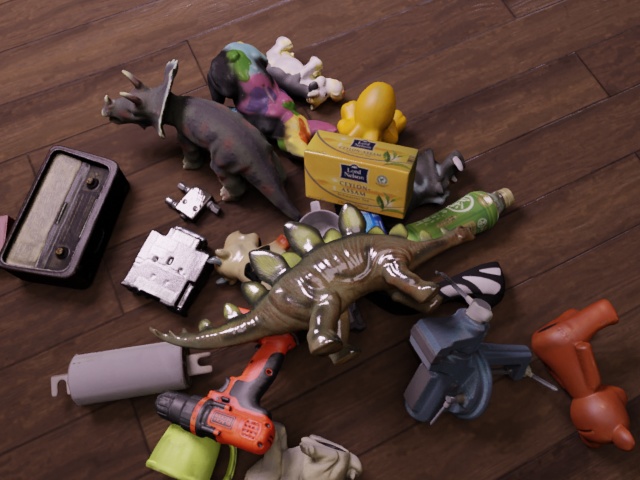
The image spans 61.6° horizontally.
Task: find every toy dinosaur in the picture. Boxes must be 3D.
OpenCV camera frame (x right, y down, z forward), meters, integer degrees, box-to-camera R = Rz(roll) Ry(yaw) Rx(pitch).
[{"bbox_3d":[-0.002,0.070,0.742,0.471,0.105,0.199,-25,59,-7],"label":"toy dinosaur"},{"bbox_3d":[-0.164,-0.165,0.901,0.405,0.192,0.131,29,74,10],"label":"toy dinosaur"}]

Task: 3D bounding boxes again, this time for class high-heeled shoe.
[{"bbox_3d":[0.182,0.061,0.888,0.249,0.086,0.145,23,68,2],"label":"high-heeled shoe"}]

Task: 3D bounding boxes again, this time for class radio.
[{"bbox_3d":[-0.424,-0.036,0.908,0.131,0.073,0.229,13,71,3],"label":"radio"}]

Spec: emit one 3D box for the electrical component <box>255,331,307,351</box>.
[{"bbox_3d":[-0.060,0.134,0.861,0.102,0.078,0.045,-17,116,-3],"label":"electrical component"}]

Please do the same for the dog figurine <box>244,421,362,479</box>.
[{"bbox_3d":[-0.045,0.372,0.758,0.173,0.121,0.190,11,76,22],"label":"dog figurine"}]

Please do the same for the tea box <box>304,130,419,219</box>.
[{"bbox_3d":[0.064,-0.105,0.858,0.170,0.098,0.068,14,48,17],"label":"tea box"}]

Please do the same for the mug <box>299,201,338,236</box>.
[{"bbox_3d":[-0.002,-0.003,0.890,0.081,0.107,0.109,-15,69,-6],"label":"mug"}]

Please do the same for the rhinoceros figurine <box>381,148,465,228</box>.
[{"bbox_3d":[0.173,-0.099,0.947,0.190,0.073,0.112,-39,74,-14],"label":"rhinoceros figurine"}]

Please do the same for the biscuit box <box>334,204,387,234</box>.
[{"bbox_3d":[0.070,-0.016,0.883,0.059,0.062,0.203,-9,47,-6],"label":"biscuit box"}]

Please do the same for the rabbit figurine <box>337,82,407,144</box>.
[{"bbox_3d":[0.080,-0.195,0.929,0.122,0.173,0.162,26,67,3],"label":"rabbit figurine"}]

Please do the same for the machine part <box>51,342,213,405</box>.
[{"bbox_3d":[-0.288,0.201,0.824,0.243,0.079,0.079,-8,70,-3],"label":"machine part"}]

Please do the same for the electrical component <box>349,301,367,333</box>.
[{"bbox_3d":[0.023,0.104,0.884,0.075,0.047,0.119,-16,73,-8],"label":"electrical component"}]

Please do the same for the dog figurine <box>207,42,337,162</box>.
[{"bbox_3d":[-0.079,-0.228,0.939,0.219,0.191,0.108,33,65,26],"label":"dog figurine"}]

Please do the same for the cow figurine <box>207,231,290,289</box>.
[{"bbox_3d":[-0.094,0.053,0.867,0.127,0.085,0.195,-31,50,-20],"label":"cow figurine"}]

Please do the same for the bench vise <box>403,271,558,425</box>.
[{"bbox_3d":[0.234,0.178,0.805,0.240,0.129,0.223,6,109,-26],"label":"bench vise"}]

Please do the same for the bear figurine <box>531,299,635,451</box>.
[{"bbox_3d":[0.419,0.208,0.819,0.132,0.120,0.196,-27,75,-15],"label":"bear figurine"}]

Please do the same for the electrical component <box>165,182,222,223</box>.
[{"bbox_3d":[-0.223,-0.062,0.951,0.094,0.021,0.063,33,73,9],"label":"electrical component"}]

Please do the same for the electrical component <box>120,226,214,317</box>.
[{"bbox_3d":[-0.243,0.045,0.893,0.115,0.058,0.134,25,71,6],"label":"electrical component"}]

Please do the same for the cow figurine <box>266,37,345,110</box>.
[{"bbox_3d":[-0.038,-0.300,1.018,0.167,0.068,0.098,38,79,15],"label":"cow figurine"}]
